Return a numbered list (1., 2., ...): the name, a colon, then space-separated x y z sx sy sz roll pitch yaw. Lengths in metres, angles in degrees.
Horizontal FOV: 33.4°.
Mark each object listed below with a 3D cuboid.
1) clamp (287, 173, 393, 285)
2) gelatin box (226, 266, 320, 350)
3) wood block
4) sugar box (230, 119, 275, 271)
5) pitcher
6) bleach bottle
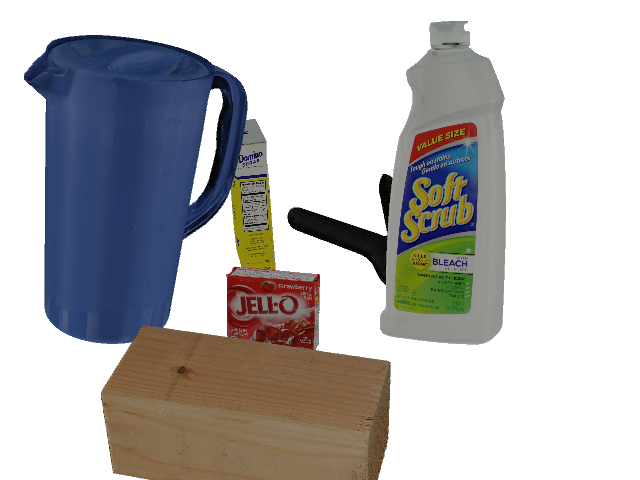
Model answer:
1. clamp: 0.074 0.009 1.188 0.164 0.036 0.210 -16 51 -34
2. gelatin box: -0.046 0.067 1.027 0.089 0.073 0.030 5 17 11
3. wood block: -0.054 0.139 0.837 0.206 0.090 0.090 7 35 12
4. sugar box: -0.087 -0.052 1.317 0.048 0.176 0.093 -9 24 -8
5. pitcher: -0.158 -0.042 0.893 0.149 0.243 0.145 14 23 9
6. bleach bottle: 0.096 -0.047 0.852 0.103 0.251 0.068 4 15 24
